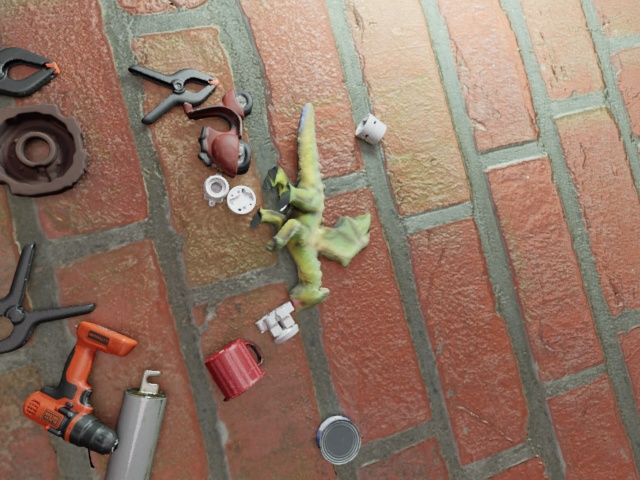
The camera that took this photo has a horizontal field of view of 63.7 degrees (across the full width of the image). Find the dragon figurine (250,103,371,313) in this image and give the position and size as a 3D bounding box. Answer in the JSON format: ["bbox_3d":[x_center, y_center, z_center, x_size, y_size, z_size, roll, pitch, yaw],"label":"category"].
[{"bbox_3d":[0.003,-0.053,1.061,0.241,0.122,0.414,25,79,-29],"label":"dragon figurine"}]
